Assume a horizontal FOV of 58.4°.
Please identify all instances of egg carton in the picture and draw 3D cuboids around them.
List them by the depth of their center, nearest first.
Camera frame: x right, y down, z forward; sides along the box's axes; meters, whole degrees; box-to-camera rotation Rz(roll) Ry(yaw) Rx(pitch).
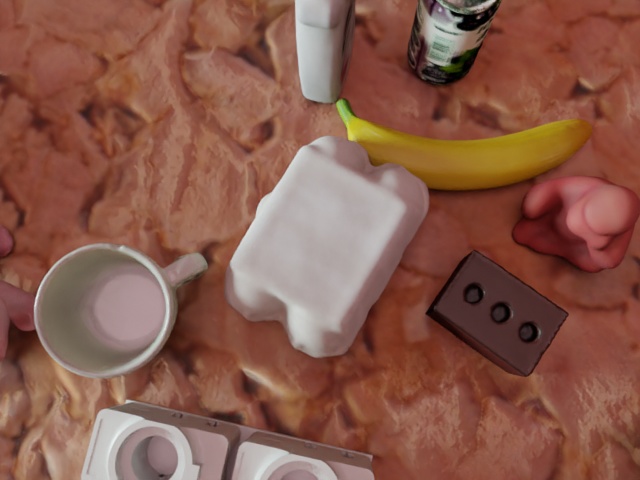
[{"bbox_3d":[0.004,0.001,0.409,0.107,0.069,0.150,29,82,7],"label":"egg carton"}]

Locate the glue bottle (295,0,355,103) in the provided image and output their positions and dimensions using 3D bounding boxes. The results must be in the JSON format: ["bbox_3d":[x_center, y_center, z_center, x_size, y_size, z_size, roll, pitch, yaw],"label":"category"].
[{"bbox_3d":[0.003,-0.161,0.386,0.037,0.173,0.078,8,80,4],"label":"glue bottle"}]

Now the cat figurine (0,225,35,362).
[{"bbox_3d":[-0.249,0.039,0.387,0.067,0.118,0.128,-33,80,-4],"label":"cat figurine"}]

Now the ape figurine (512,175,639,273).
[{"bbox_3d":[0.185,-0.015,0.395,0.076,0.092,0.078,-28,80,-3],"label":"ape figurine"}]
